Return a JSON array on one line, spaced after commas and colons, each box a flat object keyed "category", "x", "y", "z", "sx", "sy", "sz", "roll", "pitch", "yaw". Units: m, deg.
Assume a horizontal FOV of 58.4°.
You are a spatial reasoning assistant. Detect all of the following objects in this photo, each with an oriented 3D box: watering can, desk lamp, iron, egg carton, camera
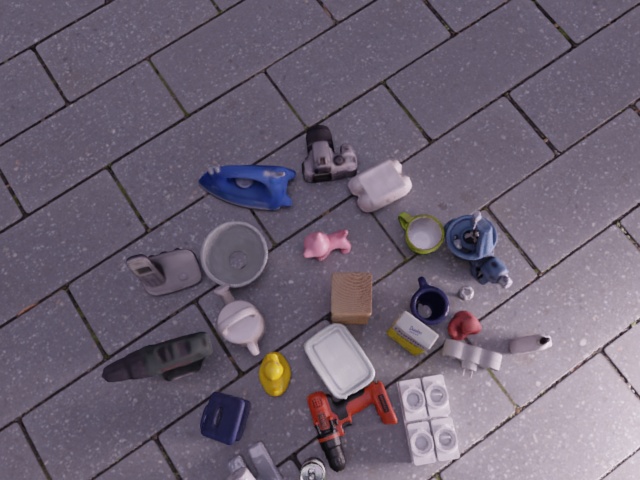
[{"category": "watering can", "x": -0.191, "y": 0.186, "z": 1.327, "sx": 0.172, "sy": 0.194, "sz": 0.101, "roll": 38, "pitch": 80, "yaw": 10}, {"category": "desk lamp", "x": -0.133, "y": 0.555, "z": 1.221, "sx": 0.118, "sy": 0.213, "sz": 0.203, "roll": -32, "pitch": 77, "yaw": -7}, {"category": "iron", "x": -0.195, "y": -0.154, "z": 1.441, "sx": 0.258, "sy": 0.141, "sz": 0.119, "roll": 5, "pitch": 76, "yaw": 3}, {"category": "egg carton", "x": 0.154, "y": -0.139, "z": 1.466, "sx": 0.150, "sy": 0.069, "sz": 0.107, "roll": -30, "pitch": 77, "yaw": -6}, {"category": "camera", "x": 0.019, "y": -0.230, "z": 1.476, "sx": 0.143, "sy": 0.101, "sz": 0.137, "roll": -8, "pitch": 76, "yaw": -1}]

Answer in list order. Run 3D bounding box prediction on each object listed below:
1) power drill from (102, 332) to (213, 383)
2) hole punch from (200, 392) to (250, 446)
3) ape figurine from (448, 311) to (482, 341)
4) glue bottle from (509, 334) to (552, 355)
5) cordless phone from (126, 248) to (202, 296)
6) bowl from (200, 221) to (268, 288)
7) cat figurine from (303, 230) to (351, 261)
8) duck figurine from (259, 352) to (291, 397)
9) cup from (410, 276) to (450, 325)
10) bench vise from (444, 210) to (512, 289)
[{"category": "power drill", "x": -0.349, "y": 0.274, "z": 1.300, "sx": 0.229, "sy": 0.208, "sz": 0.075, "roll": -20, "pitch": 76, "yaw": -4}, {"category": "hole punch", "x": -0.223, "y": 0.412, "z": 1.322, "sx": 0.101, "sy": 0.091, "sz": 0.109, "roll": 13, "pitch": 76, "yaw": 5}, {"category": "ape figurine", "x": 0.348, "y": 0.204, "z": 1.363, "sx": 0.077, "sy": 0.092, "sz": 0.076, "roll": 11, "pitch": 76, "yaw": 4}, {"category": "glue bottle", "x": 0.492, "y": 0.236, "z": 1.309, "sx": 0.078, "sy": 0.173, "sz": 0.037, "roll": -9, "pitch": 75, "yaw": -1}, {"category": "cordless phone", "x": -0.372, "y": 0.064, "z": 1.366, "sx": 0.147, "sy": 0.185, "sz": 0.094, "roll": -19, "pitch": 76, "yaw": -3}, {"category": "bowl", "x": -0.208, "y": 0.041, "z": 1.426, "sx": 0.167, "sy": 0.075, "sz": 0.167, "roll": 0, "pitch": 76, "yaw": 1}, {"category": "cat figurine", "x": 0.013, "y": 0.005, "z": 1.408, "sx": 0.128, "sy": 0.118, "sz": 0.067, "roll": -20, "pitch": 76, "yaw": -4}, {"category": "duck figurine", "x": -0.109, "y": 0.315, "z": 1.348, "sx": 0.077, "sy": 0.086, "sz": 0.104, "roll": -4, "pitch": 75, "yaw": 0}, {"category": "cup", "x": 0.254, "y": 0.151, "z": 1.377, "sx": 0.091, "sy": 0.095, "sz": 0.118, "roll": -16, "pitch": 76, "yaw": -3}, {"category": "bench vise", "x": 0.389, "y": 0.010, "z": 1.345, "sx": 0.207, "sy": 0.220, "sz": 0.121, "roll": 36, "pitch": 79, "yaw": 10}]
